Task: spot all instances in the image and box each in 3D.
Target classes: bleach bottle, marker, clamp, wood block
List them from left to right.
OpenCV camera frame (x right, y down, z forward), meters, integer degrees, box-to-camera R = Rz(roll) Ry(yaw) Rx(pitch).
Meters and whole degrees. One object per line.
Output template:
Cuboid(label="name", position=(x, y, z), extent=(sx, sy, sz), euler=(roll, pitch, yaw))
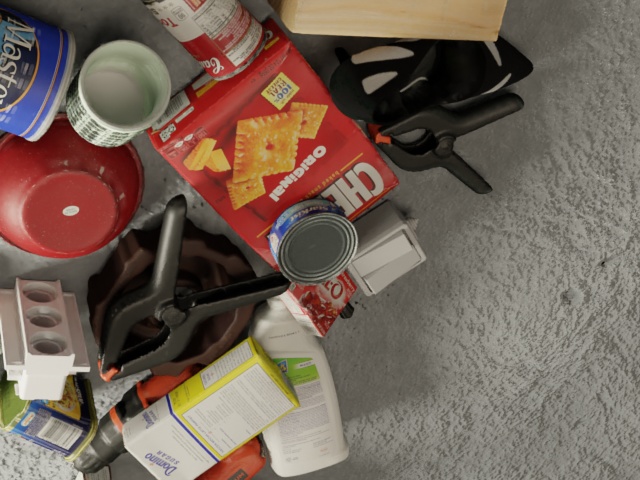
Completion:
Cuboid(label="clamp", position=(-0.153, 0.058, 1.065), extent=(0.210, 0.036, 0.164), euler=(-38, 125, 7))
Cuboid(label="bleach bottle", position=(-0.026, 0.156, 1.234), extent=(0.102, 0.068, 0.251), euler=(-15, 123, -15))
Cuboid(label="marker", position=(0.005, 0.049, 1.203), extent=(0.020, 0.020, 0.121), euler=(-36, 127, 3))
Cuboid(label="wood block", position=(0.065, -0.244, 0.991), extent=(0.205, 0.091, 0.090), euler=(-2, 122, -21))
Cuboid(label="clamp", position=(0.131, -0.099, 1.145), extent=(0.171, 0.039, 0.120), euler=(-4, 117, -16))

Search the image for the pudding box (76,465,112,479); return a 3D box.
Cuboid(label="pudding box", position=(-0.263, 0.324, 1.217), extent=(0.039, 0.113, 0.090), euler=(13, 116, -25))

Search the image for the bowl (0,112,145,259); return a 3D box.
Cuboid(label="bowl", position=(-0.244, -0.039, 1.027), extent=(0.162, 0.055, 0.162), euler=(-10, 124, -16))

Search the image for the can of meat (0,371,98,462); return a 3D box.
Cuboid(label="can of meat", position=(-0.287, 0.173, 1.119), extent=(0.083, 0.102, 0.057), euler=(33, 104, -32))

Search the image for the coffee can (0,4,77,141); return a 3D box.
Cuboid(label="coffee can", position=(-0.292, -0.154, 0.903), extent=(0.140, 0.103, 0.103), euler=(19, 113, -30))

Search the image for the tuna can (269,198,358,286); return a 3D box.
Cuboid(label="tuna can", position=(-0.007, 0.001, 1.070), extent=(0.086, 0.034, 0.086), euler=(-11, 126, -16))

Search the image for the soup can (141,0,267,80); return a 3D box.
Cuboid(label="soup can", position=(-0.105, -0.204, 0.966), extent=(0.068, 0.068, 0.102), euler=(-40, 126, 7))

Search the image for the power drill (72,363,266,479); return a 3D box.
Cuboid(label="power drill", position=(-0.167, 0.238, 1.234), extent=(0.184, 0.057, 0.187), euler=(-39, 127, 6))

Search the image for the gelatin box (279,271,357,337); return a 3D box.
Cuboid(label="gelatin box", position=(-0.006, 0.049, 1.153), extent=(0.073, 0.030, 0.089), euler=(-54, 129, -26))

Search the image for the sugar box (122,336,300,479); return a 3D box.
Cuboid(label="sugar box", position=(-0.118, 0.191, 1.163), extent=(0.176, 0.048, 0.093), euler=(-33, 122, 5))

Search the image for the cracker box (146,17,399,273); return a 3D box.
Cuboid(label="cracker box", position=(-0.044, -0.086, 1.063), extent=(0.164, 0.072, 0.213), euler=(-38, 127, 5))
